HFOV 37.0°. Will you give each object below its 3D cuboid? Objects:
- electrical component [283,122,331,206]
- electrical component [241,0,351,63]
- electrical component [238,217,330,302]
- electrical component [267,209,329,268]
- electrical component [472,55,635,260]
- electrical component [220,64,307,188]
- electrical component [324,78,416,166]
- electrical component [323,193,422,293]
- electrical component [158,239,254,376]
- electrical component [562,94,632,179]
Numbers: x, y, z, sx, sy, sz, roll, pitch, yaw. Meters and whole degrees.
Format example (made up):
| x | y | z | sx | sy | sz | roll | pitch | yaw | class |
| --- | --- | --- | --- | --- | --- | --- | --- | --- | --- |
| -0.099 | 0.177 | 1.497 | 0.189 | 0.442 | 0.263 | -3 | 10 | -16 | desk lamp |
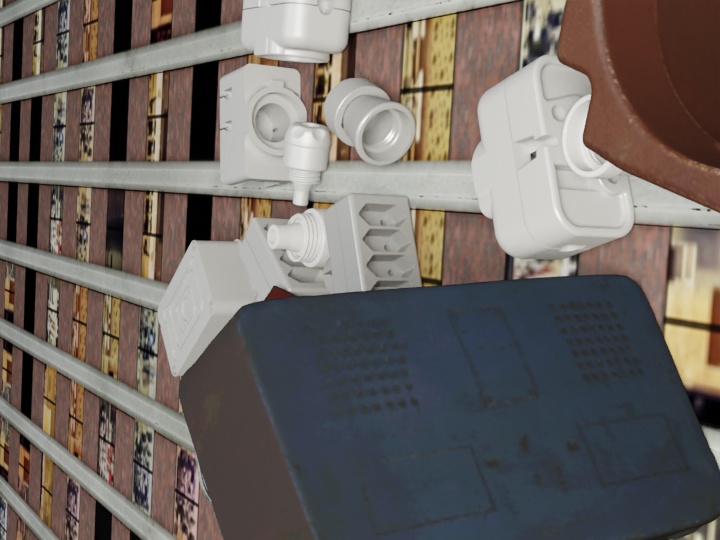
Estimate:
| x | y | z | sx | sy | sz | roll | pitch | yaw | class |
| --- | --- | --- | --- | --- | --- | --- | --- | --- | --- |
| -0.042 | -0.079 | 0.812 | 0.035 | 0.035 | 0.061 | 33 | 120 | 54 | electrical component |
| -0.049 | -0.188 | 0.808 | 0.095 | 0.054 | 0.059 | 16 | 103 | 58 | electrical component |
| -0.061 | 0.015 | 0.828 | 0.083 | 0.047 | 0.075 | 60 | 136 | 39 | electrical component |
| -0.035 | -0.023 | 0.773 | 0.043 | 0.062 | 0.043 | -2 | 88 | 59 | electrical component |
| 0.098 | -0.056 | 0.561 | 0.059 | 0.054 | 0.095 | -26 | 68 | 56 | electrical component |
| -0.078 | -0.114 | 0.857 | 0.056 | 0.050 | 0.089 | -5 | 85 | 59 | electrical component |
| 0.005 | -0.101 | 0.725 | 0.055 | 0.045 | 0.045 | 46 | 128 | 50 | electrical component |
| 0.000 | 0.000 | 0.729 | 0.076 | 0.047 | 0.083 | -30 | 64 | 55 | electrical component |
| -0.125 | 0.034 | 0.925 | 0.113 | 0.057 | 0.078 | -54 | 45 | 43 | electrical component |
| 0.128 | -0.063 | 0.519 | 0.040 | 0.046 | 0.040 | -1 | 89 | 59 | electrical component |
